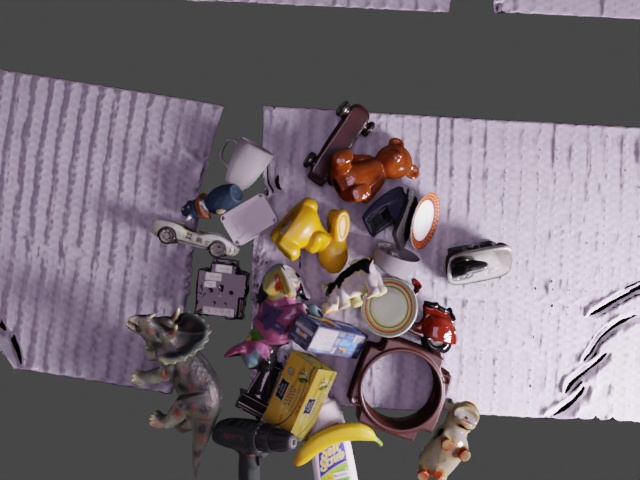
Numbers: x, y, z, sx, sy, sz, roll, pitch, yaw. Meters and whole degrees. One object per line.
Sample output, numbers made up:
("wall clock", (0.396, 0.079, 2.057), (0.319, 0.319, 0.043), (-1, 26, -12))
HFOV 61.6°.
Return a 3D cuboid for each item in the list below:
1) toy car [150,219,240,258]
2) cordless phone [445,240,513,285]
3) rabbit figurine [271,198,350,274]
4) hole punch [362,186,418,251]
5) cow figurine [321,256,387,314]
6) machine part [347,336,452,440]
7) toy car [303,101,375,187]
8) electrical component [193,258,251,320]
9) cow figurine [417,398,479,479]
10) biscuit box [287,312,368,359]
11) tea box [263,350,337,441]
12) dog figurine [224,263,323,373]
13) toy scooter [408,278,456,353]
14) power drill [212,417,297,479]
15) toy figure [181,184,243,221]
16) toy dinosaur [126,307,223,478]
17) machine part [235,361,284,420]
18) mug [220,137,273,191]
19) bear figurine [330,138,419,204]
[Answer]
("toy car", (-0.277, -0.003, 1.201), (0.202, 0.073, 0.056), (15, 91, 1))
("cordless phone", (0.349, 0.047, 1.141), (0.147, 0.184, 0.088), (-10, 86, 1))
("rabbit figurine", (-0.002, -0.004, 1.195), (0.173, 0.122, 0.162), (41, 81, -14))
("hole punch", (0.158, -0.053, 1.174), (0.092, 0.142, 0.116), (21, 74, 26))
("cow figurine", (0.059, 0.102, 1.180), (0.167, 0.068, 0.098), (-27, 75, 34))
("machine part", (0.175, 0.323, 1.193), (0.201, 0.087, 0.201), (20, 89, 1))
("toy car", (0.040, -0.214, 1.208), (0.089, 0.053, 0.202), (32, 92, -20))
("electrical component", (-0.218, 0.108, 1.210), (0.115, 0.058, 0.134), (8, 90, -1))
("cow figurine", (0.288, 0.438, 1.186), (0.085, 0.127, 0.194), (28, 105, 1))
("biscuit box", (0.022, 0.205, 1.141), (0.063, 0.202, 0.059), (29, 93, 37))
("tea box", (-0.045, 0.342, 1.182), (0.098, 0.068, 0.169), (22, 90, 44))
("dog figurine", (-0.120, 0.179, 1.184), (0.219, 0.108, 0.191), (-34, 75, 10))
("toy scooter", (0.229, 0.164, 1.199), (0.184, 0.075, 0.135), (21, 90, 5))
("power drill", (-0.134, 0.486, 1.159), (0.232, 0.086, 0.207), (3, 109, 36))
("toy figure", (-0.243, -0.079, 1.196), (0.155, 0.064, 0.057), (-18, 126, 29))
("toy dinosaur", (-0.281, 0.316, 1.162), (0.192, 0.131, 0.404), (-22, 100, 22))
("machine part", (-0.134, 0.333, 1.220), (0.084, 0.039, 0.139), (31, 92, 8))
("mug", (-0.175, -0.170, 1.198), (0.109, 0.081, 0.107), (28, 100, -5))
("bear figurine", (0.125, -0.155, 1.158), (0.196, 0.132, 0.120), (-23, 86, -9))
